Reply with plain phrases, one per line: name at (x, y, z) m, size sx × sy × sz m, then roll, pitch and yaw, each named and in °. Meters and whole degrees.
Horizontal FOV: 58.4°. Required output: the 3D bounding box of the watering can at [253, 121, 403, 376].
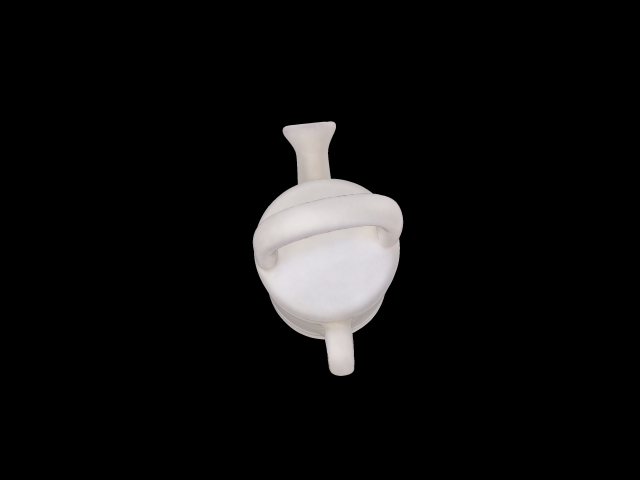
watering can at (0.001, 0.002, 0.400) m, size 0.101 × 0.194 × 0.173 m, roll -29°, pitch 76°, yaw -8°
